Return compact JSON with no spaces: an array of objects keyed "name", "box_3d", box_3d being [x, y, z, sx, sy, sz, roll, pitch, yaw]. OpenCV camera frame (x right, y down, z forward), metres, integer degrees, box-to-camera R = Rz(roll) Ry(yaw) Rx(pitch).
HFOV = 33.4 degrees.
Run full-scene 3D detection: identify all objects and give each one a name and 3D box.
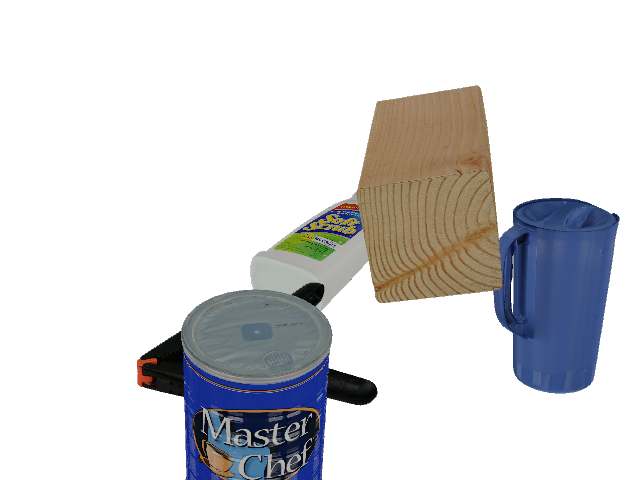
[{"name":"wood block","box_3d":[0.086,-0.042,0.812,0.091,0.090,0.206,-7,23,10]},{"name":"clamp","box_3d":[-0.060,0.110,0.977,0.209,0.036,0.165,-12,37,-22]},{"name":"pitcher","box_3d":[0.304,0.075,1.398,0.149,0.243,0.145,5,21,14]},{"name":"bleach bottle","box_3d":[0.021,-0.004,1.326,0.103,0.068,0.250,16,36,25]},{"name":"coffee can","box_3d":[-0.046,0.121,0.758,0.103,0.140,0.103,2,30,-1]}]
